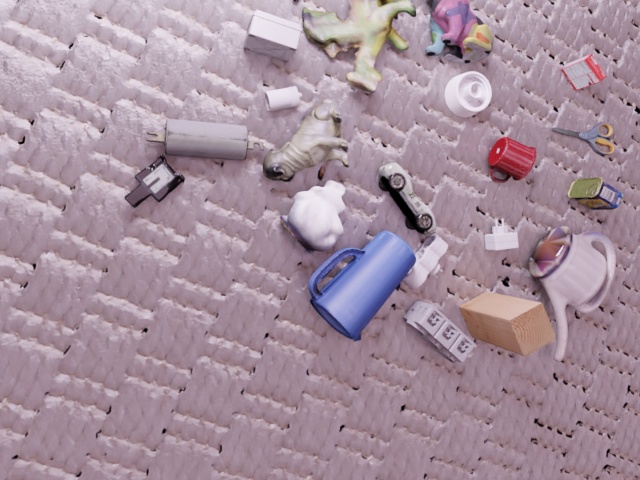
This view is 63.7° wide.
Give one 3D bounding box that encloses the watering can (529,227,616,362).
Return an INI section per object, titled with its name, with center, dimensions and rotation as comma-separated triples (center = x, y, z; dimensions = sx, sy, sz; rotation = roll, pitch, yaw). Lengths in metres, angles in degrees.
[watering can]
center = 0.627, 0.115, 1.309
dimensions = 0.223, 0.104, 0.350
rotation = 36, 80, -11

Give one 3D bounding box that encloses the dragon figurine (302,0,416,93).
[dragon figurine]
center = 0.075, -0.532, 1.187
dimensions = 0.243, 0.121, 0.412
rotation = -20, 85, -7

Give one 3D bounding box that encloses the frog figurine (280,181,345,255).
[frog figurine]
center = 0.003, -0.057, 1.136
dimensions = 0.159, 0.122, 0.138
rotation = -43, 81, -1
